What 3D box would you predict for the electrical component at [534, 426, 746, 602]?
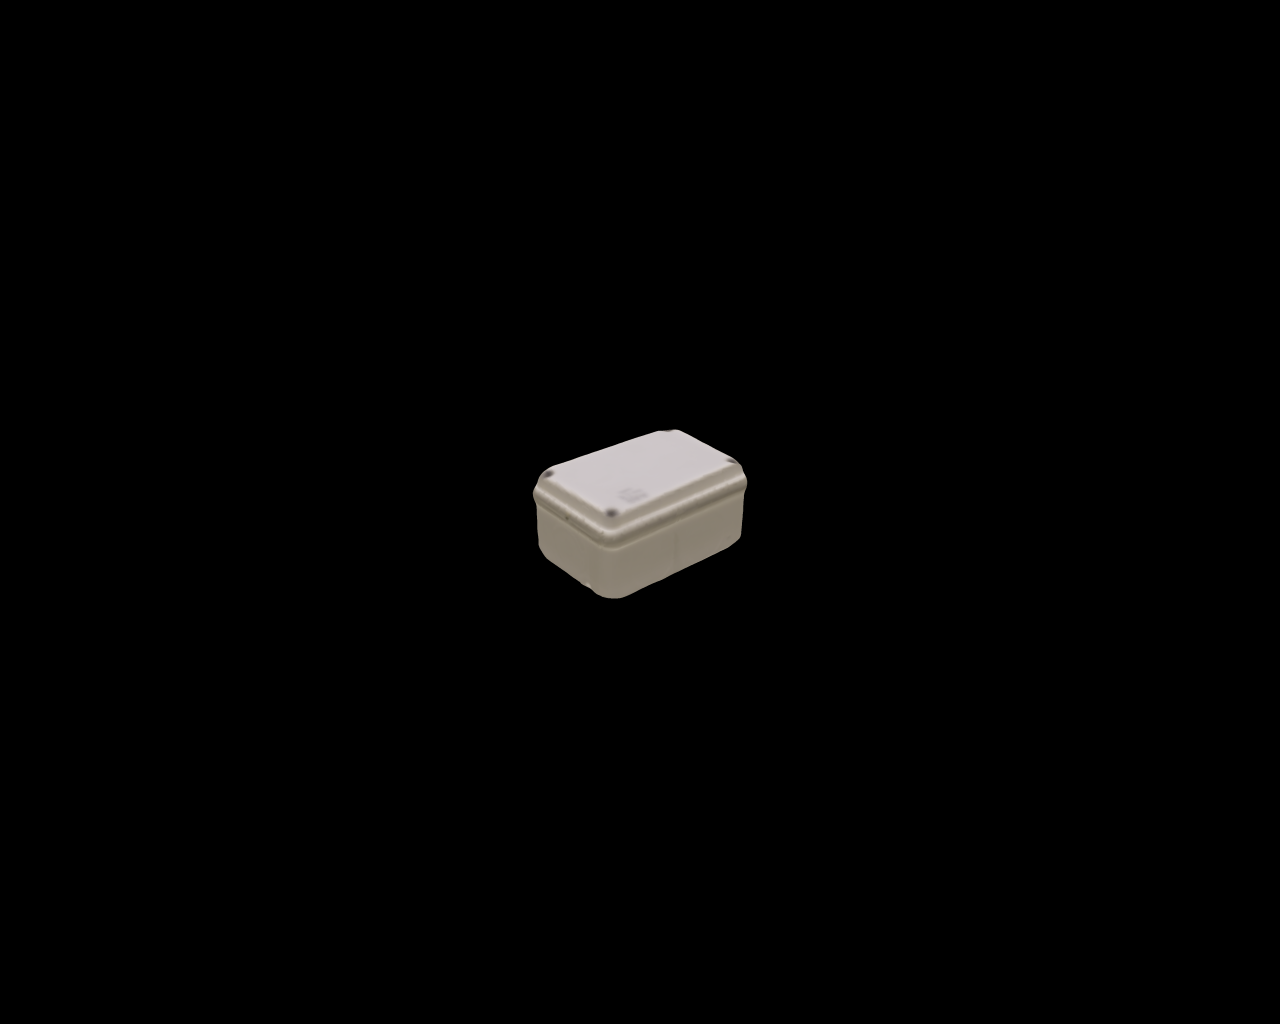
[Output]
[{"bbox_3d":[0.001,-0.003,0.650,0.113,0.057,0.078,-22,37,-33],"label":"electrical component"}]
